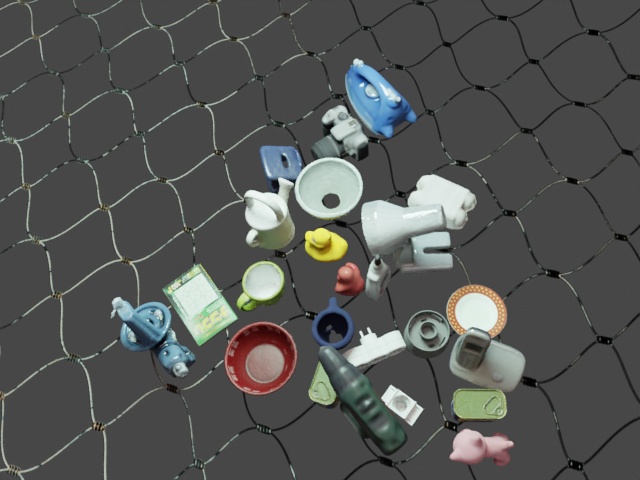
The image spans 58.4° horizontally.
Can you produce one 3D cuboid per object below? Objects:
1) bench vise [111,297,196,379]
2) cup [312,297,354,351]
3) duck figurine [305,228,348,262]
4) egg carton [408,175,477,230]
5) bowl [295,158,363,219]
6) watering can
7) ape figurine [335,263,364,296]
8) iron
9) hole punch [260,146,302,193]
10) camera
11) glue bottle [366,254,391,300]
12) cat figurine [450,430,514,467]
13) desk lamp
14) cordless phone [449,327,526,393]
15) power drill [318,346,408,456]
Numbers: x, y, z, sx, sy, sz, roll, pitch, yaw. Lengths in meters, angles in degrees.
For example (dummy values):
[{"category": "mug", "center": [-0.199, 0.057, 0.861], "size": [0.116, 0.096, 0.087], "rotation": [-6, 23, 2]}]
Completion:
[{"category": "bench vise", "center": [-0.353, 0.198, 1.231], "size": [0.207, 0.220, 0.121], "rotation": [26, 71, 17]}, {"category": "cup", "center": [0.032, 0.193, 1.259], "size": [0.091, 0.095, 0.118], "rotation": [-3, 65, 5]}, {"category": "duck figurine", "center": [0.012, 0.005, 1.352], "size": [0.104, 0.086, 0.077], "rotation": [11, 67, 12]}, {"category": "egg carton", "center": [0.291, -0.090, 1.373], "size": [0.150, 0.069, 0.107], "rotation": [26, 71, 17]}, {"category": "bowl", "center": [0.024, -0.115, 1.412], "size": [0.167, 0.075, 0.167], "rotation": [-2, 65, 6]}, {"category": "watering can", "center": [-0.121, -0.067, 1.341], "size": [0.100, 0.194, 0.173], "rotation": [5, 66, 9]}, {"category": "ape figurine", "center": [0.063, 0.087, 1.305], "size": [0.078, 0.092, 0.076], "rotation": [-43, 68, -13]}, {"category": "iron", "center": [0.138, -0.393, 1.490], "size": [0.119, 0.141, 0.257], "rotation": [-34, 66, -9]}, {"category": "hole punch", "center": [-0.095, -0.189, 1.451], "size": [0.101, 0.091, 0.108], "rotation": [-16, 65, -1]}, {"category": "camera", "center": [0.038, -0.259, 1.463], "size": [0.137, 0.101, 0.143], "rotation": [-31, 66, -8]}, {"category": "glue bottle", "center": [0.127, 0.072, 1.260], "size": [0.037, 0.173, 0.078], "rotation": [23, 70, 16]}, {"category": "cat figurine", "center": [0.313, 0.404, 1.116], "size": [0.127, 0.118, 0.067], "rotation": [-3, 65, 5]}, {"category": "desk lamp", "center": [0.197, -0.012, 1.268], "size": [0.203, 0.214, 0.118], "rotation": [-4, 65, 5]}, {"category": "cordless phone", "center": [0.343, 0.235, 1.154], "size": [0.147, 0.185, 0.094], "rotation": [15, 68, 13]}, {"category": "power drill", "center": [0.080, 0.322, 1.131], "size": [0.076, 0.208, 0.229], "rotation": [-38, 67, -11]}]
